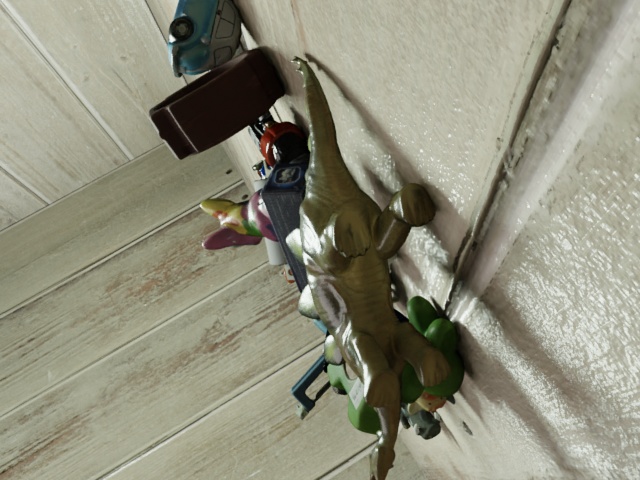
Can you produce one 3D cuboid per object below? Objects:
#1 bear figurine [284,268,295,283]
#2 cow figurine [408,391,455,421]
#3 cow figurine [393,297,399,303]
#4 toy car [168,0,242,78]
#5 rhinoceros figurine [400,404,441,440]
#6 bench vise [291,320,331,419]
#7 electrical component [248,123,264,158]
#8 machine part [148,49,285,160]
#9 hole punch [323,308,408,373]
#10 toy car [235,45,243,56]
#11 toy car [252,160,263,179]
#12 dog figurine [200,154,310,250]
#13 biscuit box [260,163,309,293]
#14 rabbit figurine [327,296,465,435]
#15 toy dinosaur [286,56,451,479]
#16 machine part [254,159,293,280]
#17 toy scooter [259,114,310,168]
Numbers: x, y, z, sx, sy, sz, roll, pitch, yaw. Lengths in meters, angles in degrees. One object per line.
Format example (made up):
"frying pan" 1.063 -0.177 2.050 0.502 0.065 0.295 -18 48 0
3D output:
"bear figurine" -0.054 -0.007 1.271 0.120 0.132 0.195 -86 -29 -46
"cow figurine" 0.148 0.206 0.877 0.127 0.085 0.195 59 177 -12
"cow figurine" 0.083 0.073 0.871 0.098 0.068 0.167 36 159 49
"toy car" -0.174 -0.325 0.836 0.109 0.103 0.161 146 138 -74
"rhinoceros figurine" 0.210 0.371 1.225 0.190 0.073 0.111 -126 19 -49
"bench vise" 0.024 0.238 1.057 0.224 0.240 0.129 43 169 5
"electrical component" -0.122 -0.223 1.169 0.075 0.048 0.119 60 172 4
"machine part" -0.166 -0.217 0.856 0.087 0.201 0.201 60 174 -24
"hole punch" 0.070 0.146 0.800 0.092 0.142 0.115 -5 145 36
"toy car" -0.166 -0.306 1.019 0.056 0.073 0.201 59 174 34
"toy car" -0.118 -0.160 1.387 0.089 0.053 0.202 51 173 -22
"dog figurine" -0.085 -0.048 0.842 0.191 0.219 0.108 78 -177 -72
"biscuit box" -0.018 -0.010 0.741 0.202 0.063 0.059 72 -153 -42
"rabbit figurine" 0.116 0.154 0.699 0.121 0.170 0.159 44 122 58
"toy dinosaur" 0.026 0.008 0.563 0.198 0.105 0.471 162 103 -67
"machine part" -0.077 -0.039 1.049 0.079 0.079 0.243 -152 51 -77
"toy scooter" -0.062 -0.155 0.920 0.135 0.075 0.183 57 177 27
